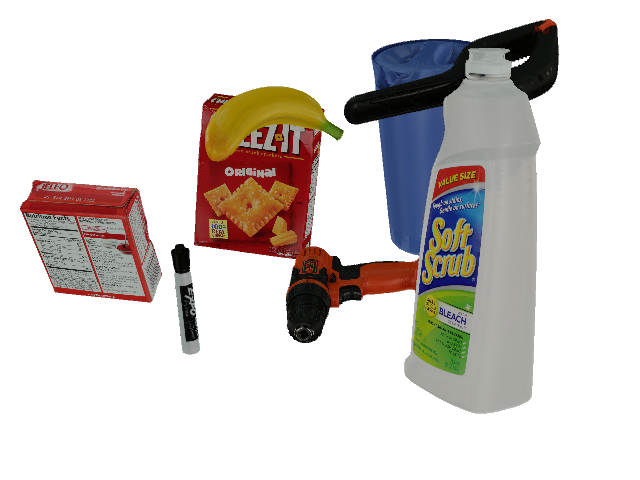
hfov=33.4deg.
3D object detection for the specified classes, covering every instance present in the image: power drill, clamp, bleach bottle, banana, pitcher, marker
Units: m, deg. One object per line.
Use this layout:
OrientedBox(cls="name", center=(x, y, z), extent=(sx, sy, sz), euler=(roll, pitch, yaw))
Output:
OrientedBox(cls="power drill", center=(0.054, 0.061, 1.241), extent=(0.187, 0.057, 0.184), euler=(0, 28, 3))
OrientedBox(cls="clamp", center=(0.148, -0.131, 0.934), extent=(0.209, 0.036, 0.165), euler=(-32, 44, -23))
OrientedBox(cls="bleach bottle", center=(0.110, -0.010, 0.762), extent=(0.068, 0.251, 0.103), euler=(-9, 17, -29))
OrientedBox(cls="banana", center=(-0.053, -0.117, 1.021), extent=(0.070, 0.037, 0.197), euler=(42, 34, 23))
OrientedBox(cls="pitcher", center=(0.140, -0.113, 1.263), extent=(0.149, 0.243, 0.145), euler=(-4, 25, 1))
OrientedBox(cls="marker", center=(-0.140, 0.061, 1.107), extent=(0.020, 0.121, 0.020), euler=(-3, 22, 1))

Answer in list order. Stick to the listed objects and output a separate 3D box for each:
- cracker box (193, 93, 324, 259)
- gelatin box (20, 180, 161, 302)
OrientedBox(cls="cracker box", center=(-0.089, -0.088, 1.516), extent=(0.164, 0.214, 0.072), euler=(9, 21, 7))
OrientedBox(cls="gelatin box", center=(-0.152, 0.001, 0.718), extent=(0.073, 0.030, 0.089), euler=(5, -42, 11))
